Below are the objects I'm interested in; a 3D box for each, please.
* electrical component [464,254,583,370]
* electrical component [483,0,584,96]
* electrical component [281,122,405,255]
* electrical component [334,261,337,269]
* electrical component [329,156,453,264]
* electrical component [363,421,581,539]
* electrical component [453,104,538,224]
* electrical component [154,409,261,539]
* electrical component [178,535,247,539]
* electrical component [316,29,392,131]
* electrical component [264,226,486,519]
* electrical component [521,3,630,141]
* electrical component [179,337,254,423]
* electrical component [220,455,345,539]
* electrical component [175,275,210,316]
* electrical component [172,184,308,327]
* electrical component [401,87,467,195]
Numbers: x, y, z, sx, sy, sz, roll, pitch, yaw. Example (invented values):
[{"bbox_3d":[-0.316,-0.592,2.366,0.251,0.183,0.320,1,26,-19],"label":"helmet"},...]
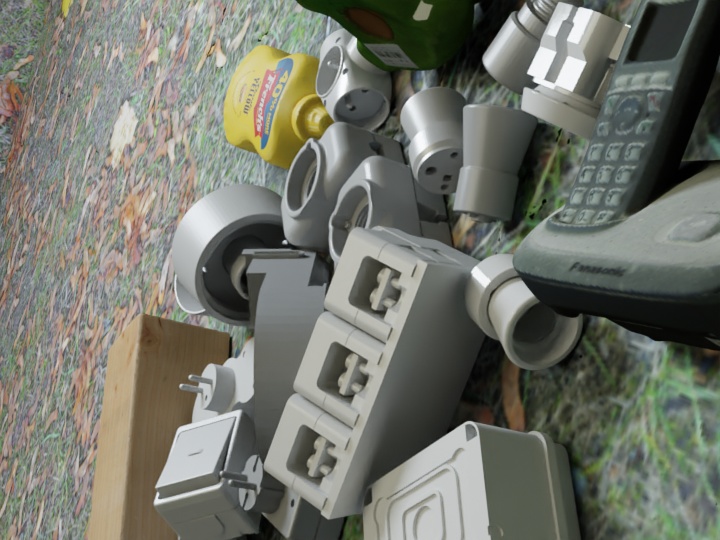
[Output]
[{"bbox_3d":[0.084,0.020,0.564,0.045,0.045,0.055,-67,27,15],"label":"electrical component"},{"bbox_3d":[0.103,-0.135,0.615,0.078,0.040,0.040,-56,32,33],"label":"electrical component"},{"bbox_3d":[-0.017,-0.058,0.785,0.095,0.059,0.053,-52,34,37],"label":"electrical component"},{"bbox_3d":[0.000,0.000,0.745,0.040,0.040,0.046,-28,59,56],"label":"electrical component"},{"bbox_3d":[0.019,-0.024,0.698,0.053,0.059,0.095,-49,37,42],"label":"electrical component"},{"bbox_3d":[0.055,0.133,0.547,0.113,0.057,0.078,-44,40,46],"label":"electrical component"},{"bbox_3d":[0.077,-0.060,0.628,0.044,0.044,0.065,11,91,63],"label":"electrical component"},{"bbox_3d":[-0.108,0.149,0.808,0.062,0.061,0.096,-18,33,20],"label":"electrical component"},{"bbox_3d":[-0.115,0.210,0.840,0.055,0.055,0.047,-61,26,25],"label":"electrical component"},{"bbox_3d":[0.004,-0.157,0.814,0.079,0.044,0.077,-53,33,36],"label":"electrical component"},{"bbox_3d":[0.012,0.056,0.615,0.062,0.089,0.150,28,103,35],"label":"electrical component"},{"bbox_3d":[0.118,-0.097,0.549,0.057,0.058,0.078,-66,27,11],"label":"electrical component"},{"bbox_3d":[-0.106,0.096,0.859,0.138,0.074,0.052,-42,41,47],"label":"electrical component"},{"bbox_3d":[-0.058,0.148,0.737,0.083,0.076,0.047,19,93,63],"label":"electrical component"},{"bbox_3d":[-0.113,-0.004,0.936,0.099,0.064,0.099,-40,42,49],"label":"electrical component"},{"bbox_3d":[-0.088,-0.007,0.847,0.060,0.108,0.108,47,119,53],"label":"electrical component"},{"bbox_3d":[0.052,-0.082,0.681,0.045,0.045,0.055,-51,35,39],"label":"electrical component"}]
